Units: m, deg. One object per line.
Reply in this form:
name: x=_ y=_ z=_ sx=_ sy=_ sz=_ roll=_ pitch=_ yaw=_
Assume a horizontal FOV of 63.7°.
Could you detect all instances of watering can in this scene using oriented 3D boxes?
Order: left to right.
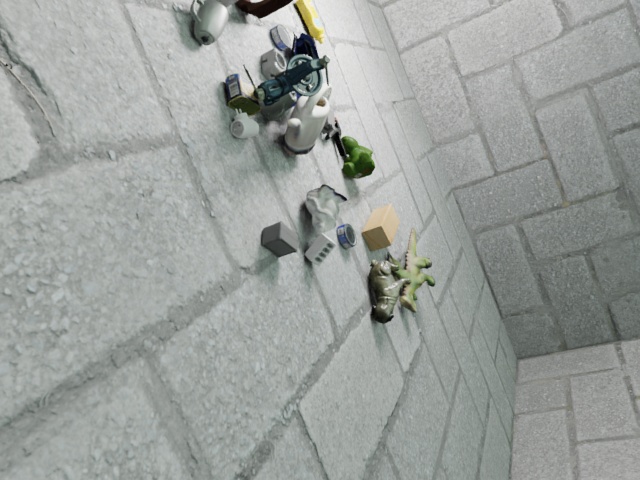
watering can: x=-0.052 y=-0.348 z=1.547 sx=0.104 sy=0.219 sz=0.355 roll=30 pitch=41 yaw=2

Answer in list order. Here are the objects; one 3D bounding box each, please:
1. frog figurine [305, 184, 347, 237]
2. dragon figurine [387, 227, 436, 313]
frog figurine: x=0.005 y=-0.080 z=1.589 sx=0.123 sy=0.162 sz=0.135 roll=8 pitch=-22 yaw=24
dragon figurine: x=0.357 y=0.109 z=2.126 sx=0.121 sy=0.418 sz=0.240 roll=-26 pitch=-32 yaw=32
